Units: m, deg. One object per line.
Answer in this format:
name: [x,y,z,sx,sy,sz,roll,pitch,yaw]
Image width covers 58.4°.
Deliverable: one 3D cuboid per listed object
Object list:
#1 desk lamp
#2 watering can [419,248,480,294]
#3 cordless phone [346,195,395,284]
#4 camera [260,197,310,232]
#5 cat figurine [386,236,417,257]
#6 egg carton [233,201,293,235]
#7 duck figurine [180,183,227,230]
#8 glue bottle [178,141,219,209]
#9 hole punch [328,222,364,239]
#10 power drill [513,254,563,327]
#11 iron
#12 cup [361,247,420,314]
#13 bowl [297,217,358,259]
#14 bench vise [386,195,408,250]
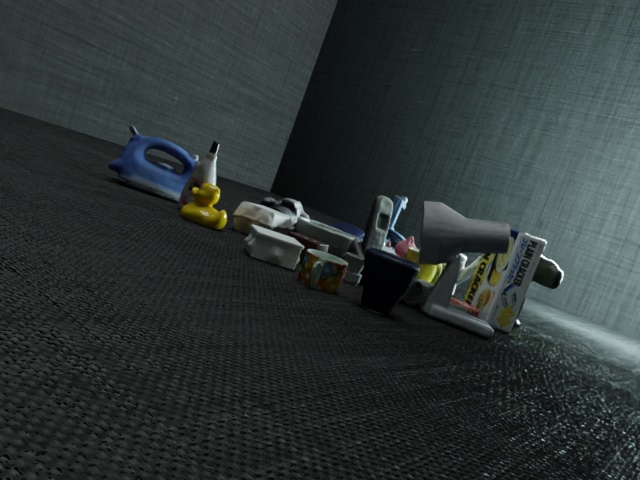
desk lamp: [0.260,0.048,1.091,0.203,0.213,0.118,21,5,7]
watering can: [0.363,0.050,1.592,0.173,0.194,0.101,20,5,-4]
cordless phone: [0.136,0.007,1.212,0.093,0.185,0.148,24,7,42]
camera: [-0.111,-0.070,1.545,0.143,0.101,0.137,22,5,18]
cat figurine: [0.219,0.038,1.591,0.128,0.118,0.067,16,6,-40]
egg carton: [-0.132,-0.040,1.324,0.107,0.069,0.151,22,5,19]
duck figurine: [-0.234,-0.075,1.194,0.104,0.086,0.078,22,5,24]
glue bottle: [-0.261,-0.140,1.285,0.078,0.173,0.037,22,5,25]
hole punch: [0.051,-0.003,1.521,0.108,0.091,0.101,24,6,36]
power drill: [0.467,0.097,1.418,0.228,0.208,0.076,24,6,36]
iron: [-0.376,-0.177,1.416,0.259,0.141,0.118,19,5,-16]
cup: [0.104,0.068,0.935,0.091,0.095,0.118,20,5,0]
bowl: [0.013,0.005,1.380,0.167,0.075,0.167,20,5,-2]
bench vise: [0.210,-0.033,1.732,0.121,0.220,0.208,21,5,10]
